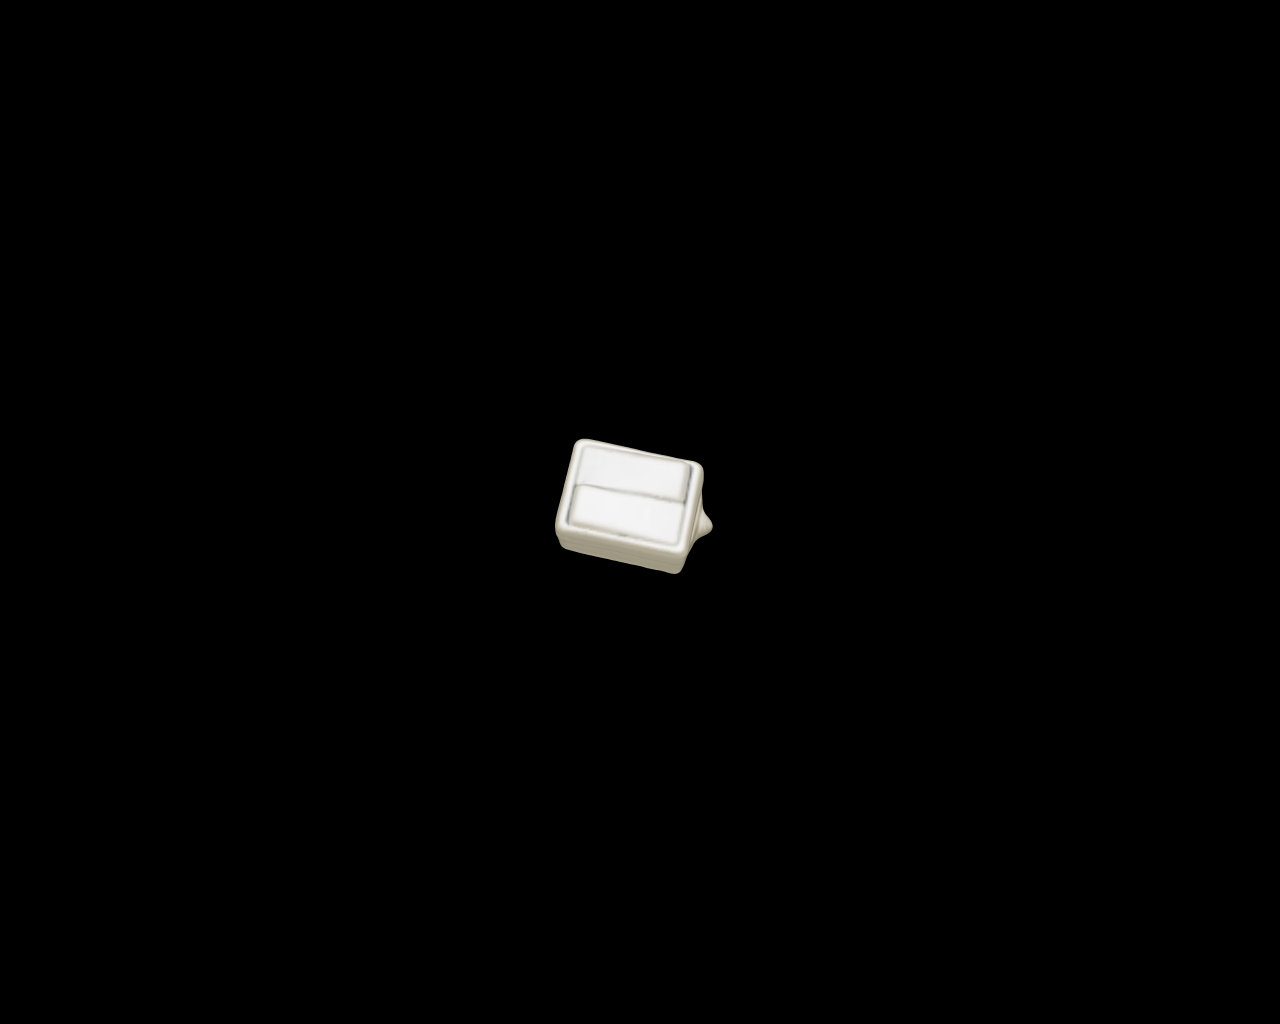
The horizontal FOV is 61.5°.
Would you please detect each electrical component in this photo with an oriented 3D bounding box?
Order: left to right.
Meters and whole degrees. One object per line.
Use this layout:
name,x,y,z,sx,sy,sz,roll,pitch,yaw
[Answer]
electrical component,0.001,-0.003,0.650,0.096,0.062,0.061,13,-15,4
